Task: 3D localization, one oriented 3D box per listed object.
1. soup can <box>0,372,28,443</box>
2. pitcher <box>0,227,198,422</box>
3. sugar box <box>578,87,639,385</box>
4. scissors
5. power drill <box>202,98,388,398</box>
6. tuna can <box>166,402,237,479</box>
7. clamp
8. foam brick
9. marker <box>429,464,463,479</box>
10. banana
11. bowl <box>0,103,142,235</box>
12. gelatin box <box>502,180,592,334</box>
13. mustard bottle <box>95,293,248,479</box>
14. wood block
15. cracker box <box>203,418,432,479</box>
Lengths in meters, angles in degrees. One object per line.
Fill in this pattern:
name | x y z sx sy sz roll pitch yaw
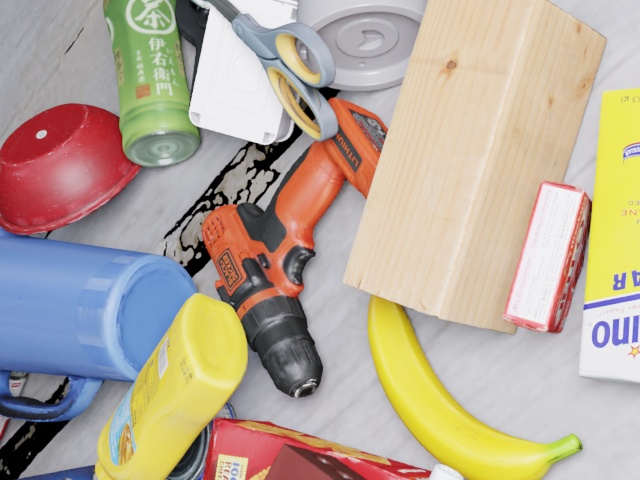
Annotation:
soup can | -0.342 0.166 1.070 0.069 0.068 0.102 31 101 42
pitcher | -0.225 0.073 0.953 0.243 0.149 0.144 3 40 40
sugar box | 0.207 -0.002 0.626 0.094 0.048 0.176 0 79 42
scissors | -0.046 -0.160 0.773 0.202 0.016 0.096 54 155 12
power drill | -0.005 0.001 0.811 0.188 0.057 0.184 -47 53 24
tuna can | -0.108 0.165 0.880 0.086 0.033 0.086 -12 72 40
clamp | -0.077 -0.193 0.938 0.120 0.039 0.171 -25 61 17
foam brick | 0.005 0.169 0.664 0.078 0.052 0.051 25 90 47
marker | 0.052 0.193 0.646 0.020 0.020 0.121 31 97 42
banana | 0.086 0.108 0.720 0.069 0.037 0.198 -51 50 -2
bowl | -0.243 -0.078 0.990 0.162 0.055 0.162 -17 36 13
gelatin box | 0.144 0.013 0.659 0.030 0.073 0.089 15 89 20
mustard bottle | -0.125 0.137 0.826 0.192 0.058 0.096 -53 28 29
wood block | 0.101 -0.052 0.705 0.091 0.090 0.206 19 93 44
cracker box | 0.002 0.226 0.740 0.214 0.072 0.164 8 85 42
